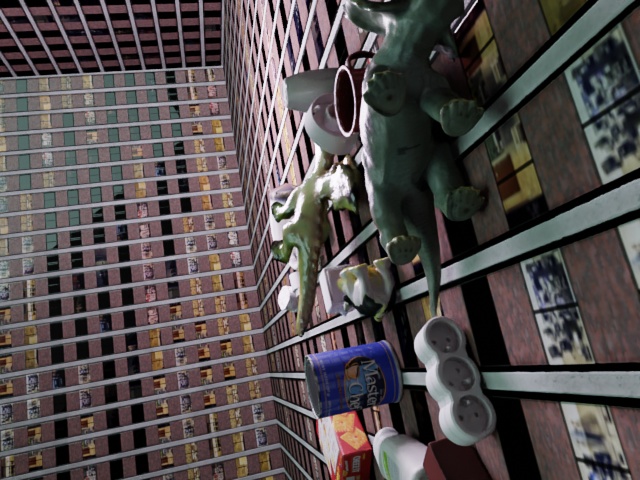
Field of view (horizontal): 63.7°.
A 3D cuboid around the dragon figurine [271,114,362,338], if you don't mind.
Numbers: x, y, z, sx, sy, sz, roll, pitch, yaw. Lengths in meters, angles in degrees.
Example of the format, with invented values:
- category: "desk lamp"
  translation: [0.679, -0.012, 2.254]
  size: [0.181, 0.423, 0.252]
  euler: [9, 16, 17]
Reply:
- category: "dragon figurine"
  translation: [0.003, -0.048, 0.956]
  size: [0.238, 0.122, 0.418]
  euler: [133, 137, -55]

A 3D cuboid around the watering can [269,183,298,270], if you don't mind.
- category: "watering can"
  translation: [-0.085, -0.044, 1.382]
  size: [0.350, 0.104, 0.222]
  euler: [-147, 52, -73]
